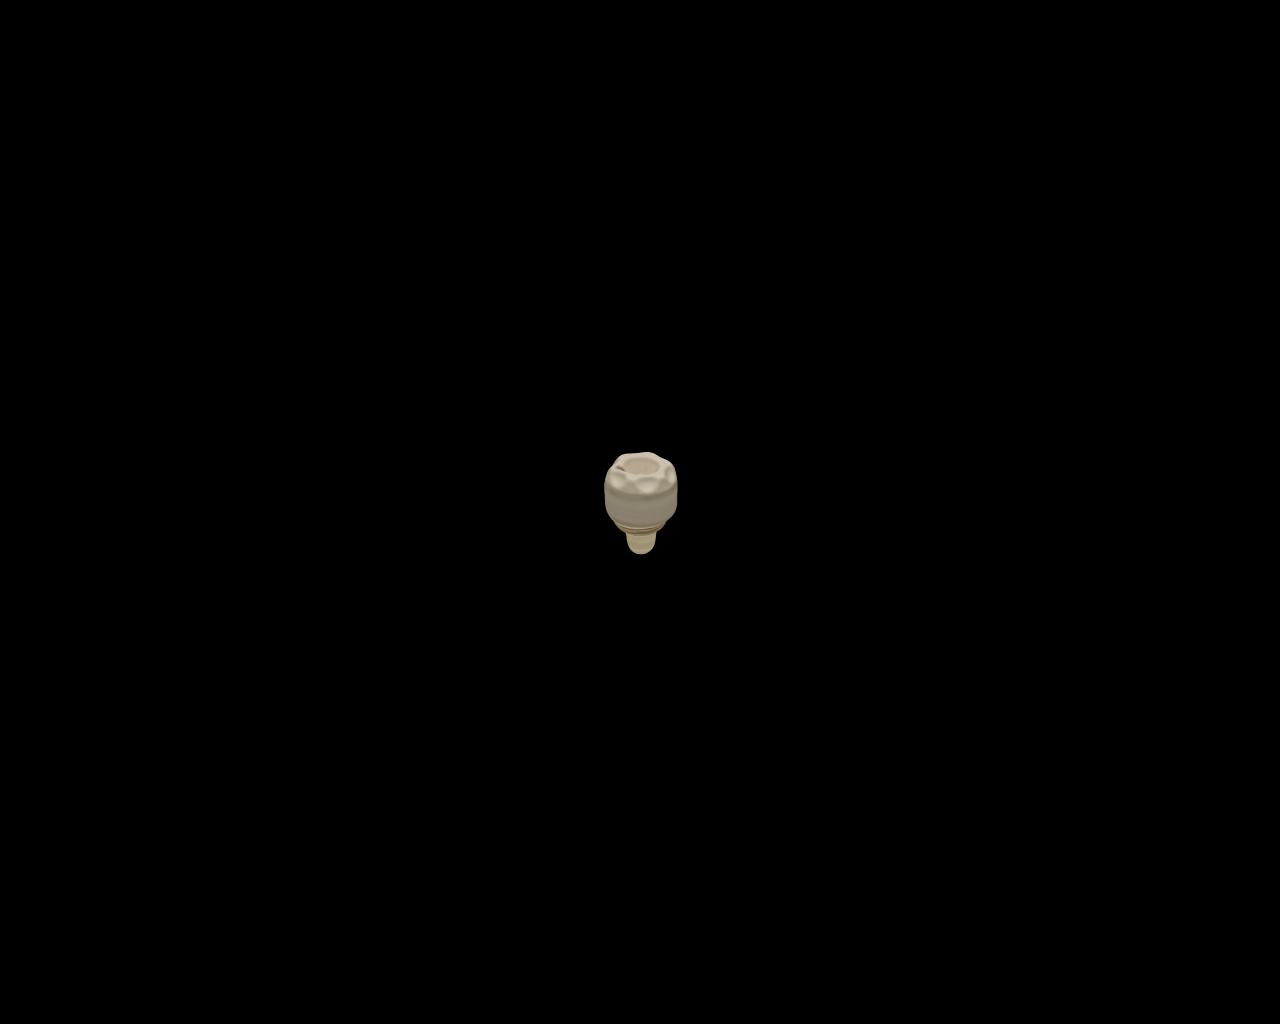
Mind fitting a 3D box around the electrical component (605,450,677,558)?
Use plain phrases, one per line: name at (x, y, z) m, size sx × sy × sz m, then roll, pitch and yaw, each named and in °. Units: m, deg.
electrical component at (0.001, -0.003, 0.650) m, size 0.043 × 0.062 × 0.043 m, roll 0°, pitch 31°, yaw 0°
